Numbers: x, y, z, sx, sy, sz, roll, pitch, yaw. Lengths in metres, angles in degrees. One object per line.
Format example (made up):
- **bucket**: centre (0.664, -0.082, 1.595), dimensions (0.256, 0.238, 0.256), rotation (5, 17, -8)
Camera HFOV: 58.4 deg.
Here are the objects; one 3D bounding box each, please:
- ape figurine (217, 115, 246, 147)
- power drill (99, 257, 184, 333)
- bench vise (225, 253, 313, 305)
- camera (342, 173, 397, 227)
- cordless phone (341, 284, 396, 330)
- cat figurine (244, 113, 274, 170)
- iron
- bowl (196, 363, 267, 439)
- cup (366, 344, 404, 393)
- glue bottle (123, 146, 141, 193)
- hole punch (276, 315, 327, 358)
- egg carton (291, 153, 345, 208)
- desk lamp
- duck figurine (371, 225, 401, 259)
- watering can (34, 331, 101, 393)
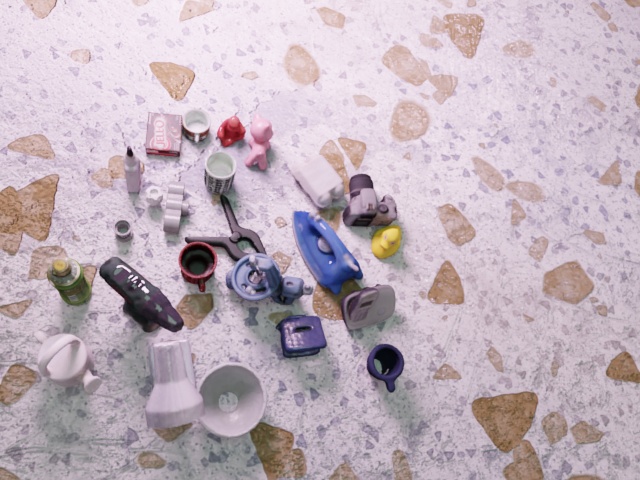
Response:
- **ape figurine**: centre (-0.238, -0.304, 1.555), dimensions (0.078, 0.092, 0.076), rotation (8, 69, -11)
- **power drill**: centre (-0.394, 0.141, 1.289), dimensions (0.229, 0.208, 0.076), rotation (41, 66, 3)
- **bench vise**: centre (-0.115, 0.081, 1.376), dimensions (0.208, 0.219, 0.121), rotation (-3, 71, -15)
- **camera**: centre (0.136, -0.114, 1.577), dimensions (0.143, 0.100, 0.137), rotation (0, 70, -14)
- **cordless phone**: centre (0.135, 0.154, 1.433), dimensions (0.148, 0.185, 0.094), rotation (-18, 75, -19)
- **cat figurine**: centre (-0.161, -0.272, 1.549), dimensions (0.067, 0.117, 0.128), rotation (8, 69, -11)
- **iron**: centre (0.014, 0.005, 1.480), dimensions (0.119, 0.141, 0.258), rotation (-32, 81, -22)
- **bowl**: centre (-0.208, 0.372, 1.325), dimensions (0.168, 0.074, 0.167), rotation (5, 69, -13)
- **cup**: centre (0.156, 0.324, 1.425), dimensions (0.092, 0.095, 0.117), rotation (-7, 72, -17)
- **glue bottle**: centre (-0.463, -0.184, 1.409), dimensions (0.037, 0.173, 0.078), rotation (-1, 71, -14)
- **hole punch**: centre (-0.046, 0.233, 1.409), dimensions (0.109, 0.091, 0.101), rotation (-5, 72, -16)
- **egg carton**: centre (-0.004, -0.163, 1.576), dimensions (0.107, 0.069, 0.150), rotation (-36, 82, -23)
- **desk lamp**: centre (-0.323, 0.306, 1.244), dimensions (0.118, 0.213, 0.203), rotation (-8, 72, -17)
- **duck figurine**: centre (0.190, -0.005, 1.559), dimensions (0.077, 0.086, 0.105), rotation (39, 66, 2)
- **watering can**: centre (-0.538, 0.255, 1.218), dimensions (0.173, 0.194, 0.101), rotation (21, 67, -6)
